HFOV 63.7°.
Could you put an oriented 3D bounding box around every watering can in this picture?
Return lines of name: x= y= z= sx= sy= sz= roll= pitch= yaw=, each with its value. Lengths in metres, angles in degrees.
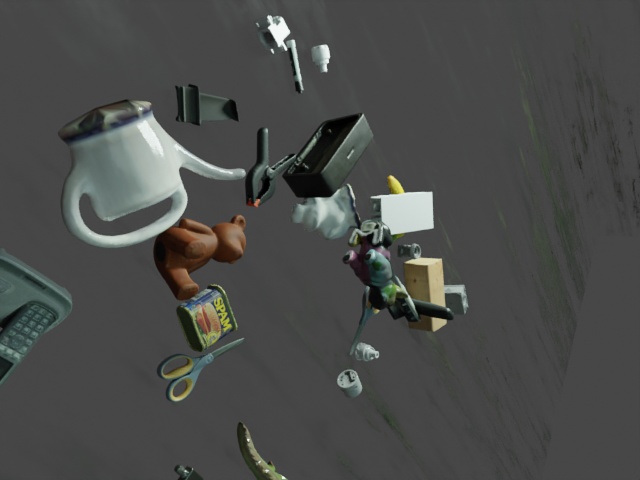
watering can: x=-0.283 y=-0.130 z=0.872 sx=0.353 sy=0.104 sz=0.221 roll=-37 pitch=116 yaw=-43

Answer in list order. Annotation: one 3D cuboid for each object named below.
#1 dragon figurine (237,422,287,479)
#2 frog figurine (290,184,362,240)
dragon figurine: x=-0.047 y=0.571 z=1.044 sx=0.124 sy=0.243 sz=0.404 roll=-33 pitch=117 yaw=-39
frog figurine: x=0.004 y=-0.062 z=1.236 sx=0.160 sy=0.124 sz=0.135 roll=-14 pitch=114 yaw=-12
